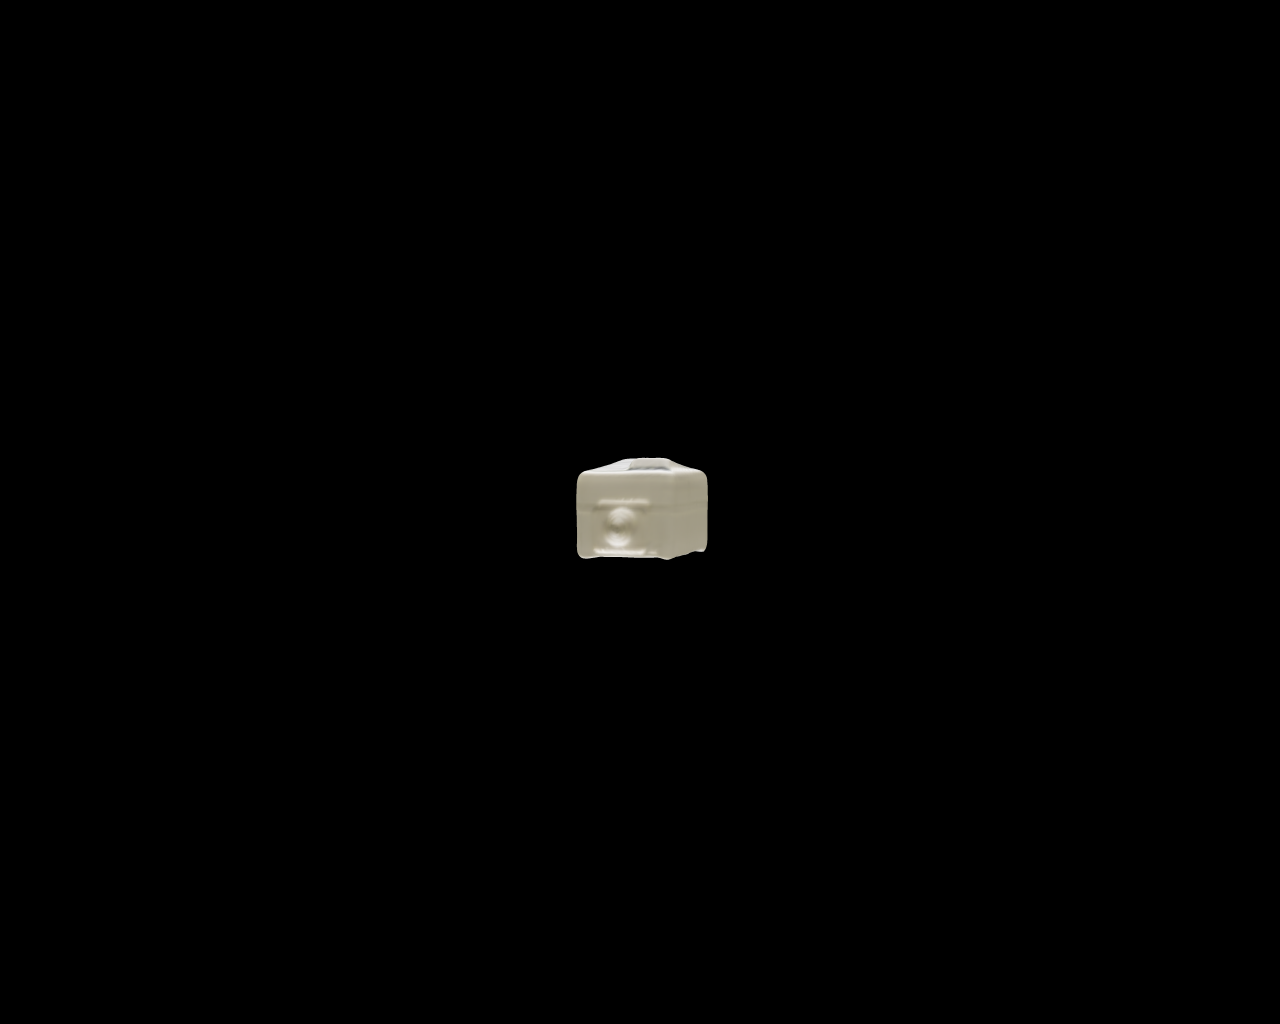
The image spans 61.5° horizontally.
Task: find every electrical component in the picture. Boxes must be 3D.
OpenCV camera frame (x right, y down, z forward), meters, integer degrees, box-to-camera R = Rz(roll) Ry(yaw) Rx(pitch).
[{"bbox_3d":[0.001,-0.003,0.650,0.062,0.061,0.096,1,3,20],"label":"electrical component"}]
